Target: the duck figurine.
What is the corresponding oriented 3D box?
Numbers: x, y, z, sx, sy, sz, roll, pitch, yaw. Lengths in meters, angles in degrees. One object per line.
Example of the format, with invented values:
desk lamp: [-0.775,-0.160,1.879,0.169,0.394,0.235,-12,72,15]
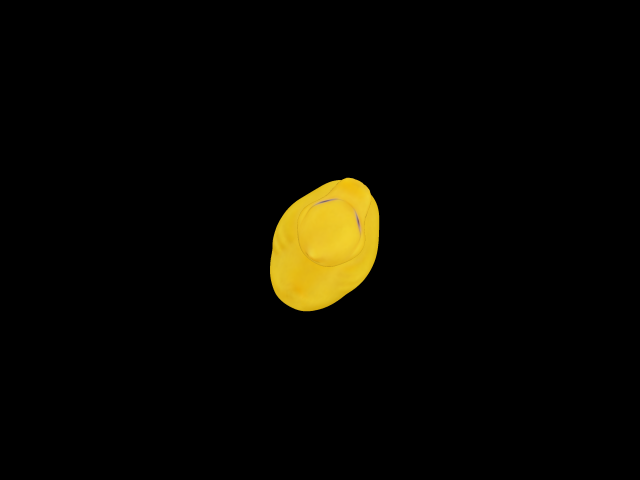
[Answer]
duck figurine: [0.004,0.001,0.400,0.077,0.086,0.104,32,86,3]
